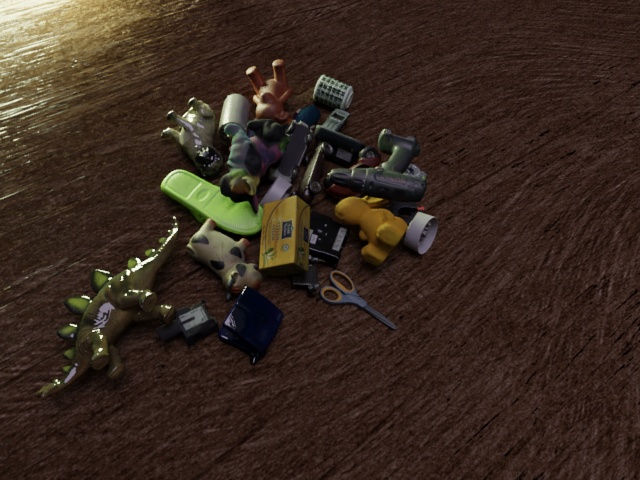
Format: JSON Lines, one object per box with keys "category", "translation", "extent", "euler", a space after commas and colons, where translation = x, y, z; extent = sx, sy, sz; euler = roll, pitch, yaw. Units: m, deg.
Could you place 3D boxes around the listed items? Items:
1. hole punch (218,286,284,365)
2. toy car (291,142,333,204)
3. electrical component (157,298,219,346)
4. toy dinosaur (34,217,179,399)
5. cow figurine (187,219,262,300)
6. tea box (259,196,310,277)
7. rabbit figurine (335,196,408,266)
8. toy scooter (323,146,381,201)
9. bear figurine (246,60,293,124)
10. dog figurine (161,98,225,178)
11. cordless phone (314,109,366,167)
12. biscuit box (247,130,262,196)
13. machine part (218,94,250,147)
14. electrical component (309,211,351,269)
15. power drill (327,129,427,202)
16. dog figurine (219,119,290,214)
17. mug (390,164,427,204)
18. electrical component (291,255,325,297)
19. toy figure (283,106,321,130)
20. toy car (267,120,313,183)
{"category": "hole punch", "translation": [-0.145, 0.175, 1.150], "extent": [0.116, 0.092, 0.142], "euler": [25, 52, 4]}
{"category": "toy car", "translation": [-0.016, -0.173, 1.404], "extent": [0.053, 0.089, 0.202], "euler": [34, 52, -23]}
{"category": "electrical component", "translation": [-0.283, 0.184, 1.145], "extent": [0.119, 0.047, 0.075], "euler": [-28, 64, -24]}
{"category": "toy dinosaur", "translation": [-0.405, 0.125, 1.106], "extent": [0.199, 0.104, 0.471], "euler": [17, 51, 27]}
{"category": "cow figurine", "translation": [-0.216, 0.050, 1.226], "extent": [0.195, 0.085, 0.127], "euler": [32, 51, 10]}
{"category": "tea box", "translation": [-0.080, -0.007, 1.243], "extent": [0.098, 0.068, 0.169], "euler": [-14, 61, 27]}
{"category": "rabbit figurine", "translation": [0.122, -0.052, 1.285], "extent": [0.173, 0.121, 0.162], "euler": [30, 52, 5]}
{"category": "toy scooter", "translation": [0.106, -0.149, 1.415], "extent": [0.184, 0.075, 0.135], "euler": [-37, 97, -13]}
{"category": "bear figurine", "translation": [-0.145, -0.402, 1.502], "extent": [0.120, 0.131, 0.196], "euler": [-11, 35, 13]}
{"category": "dog figurine", "translation": [-0.300, -0.266, 1.431], "extent": [0.190, 0.121, 0.172], "euler": [45, 62, 3]}
{"category": "cordless phone", "translation": [0.071, -0.301, 1.516], "extent": [0.147, 0.088, 0.184], "euler": [23, 45, 7]}
{"category": "biscuit box", "translation": [-0.177, -0.198, 1.414], "extent": [0.063, 0.059, 0.203], "euler": [10, 56, 0]}
{"category": "machine part", "translation": [-0.231, -0.324, 1.458], "extent": [0.079, 0.079, 0.243], "euler": [3, 39, -7]}
{"category": "electrical component", "translation": [-0.003, -0.004, 1.311], "extent": [0.134, 0.058, 0.115], "euler": [20, 53, 5]}
{"category": "power drill", "translation": [0.154, -0.183, 1.310], "extent": [0.232, 0.085, 0.207], "euler": [17, 44, 9]}
{"category": "dog figurine", "translation": [-0.153, -0.175, 1.298], "extent": [0.192, 0.108, 0.219], "euler": [-10, 59, -10]}
{"category": "mug", "translation": [0.240, -0.150, 1.418], "extent": [0.109, 0.107, 0.081], "euler": [-18, 62, -18]}
{"category": "electrical component", "translation": [-0.029, 0.081, 1.256], "extent": [0.078, 0.045, 0.102], "euler": [8, 55, -5]}
{"category": "toy figure", "translation": [-0.062, -0.323, 1.519], "extent": [0.064, 0.057, 0.154], "euler": [37, 64, 23]}
{"category": "toy car", "translation": [-0.078, -0.233, 1.436], "extent": [0.073, 0.056, 0.202], "euler": [29, 64, -17]}
